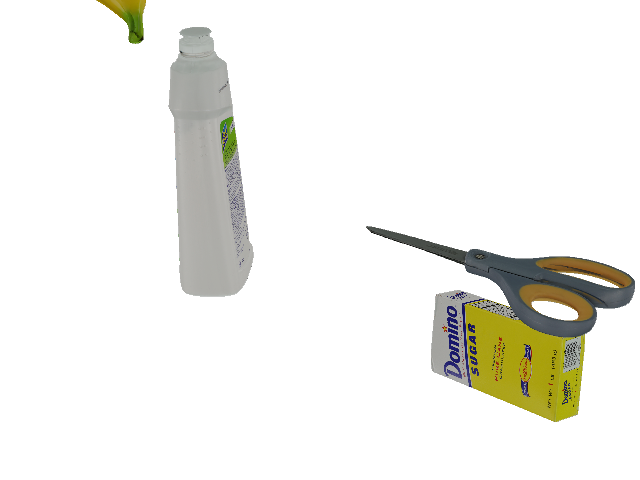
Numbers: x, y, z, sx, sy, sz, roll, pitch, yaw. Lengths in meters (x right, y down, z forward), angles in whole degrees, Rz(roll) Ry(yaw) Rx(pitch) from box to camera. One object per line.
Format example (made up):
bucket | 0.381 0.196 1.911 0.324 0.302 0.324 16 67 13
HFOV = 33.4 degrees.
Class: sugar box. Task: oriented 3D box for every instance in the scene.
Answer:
sugar box | 0.194 0.119 1.132 0.048 0.093 0.177 -9 17 -42

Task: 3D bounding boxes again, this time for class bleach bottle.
bleach bottle | -0.106 -0.077 1.003 0.068 0.251 0.102 1 28 4

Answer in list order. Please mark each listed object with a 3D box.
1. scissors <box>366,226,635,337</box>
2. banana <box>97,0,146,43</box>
scissors | 0.114 0.026 0.745 0.202 0.016 0.096 9 31 19
banana | -0.206 -0.199 0.799 0.198 0.069 0.037 16 -37 18
